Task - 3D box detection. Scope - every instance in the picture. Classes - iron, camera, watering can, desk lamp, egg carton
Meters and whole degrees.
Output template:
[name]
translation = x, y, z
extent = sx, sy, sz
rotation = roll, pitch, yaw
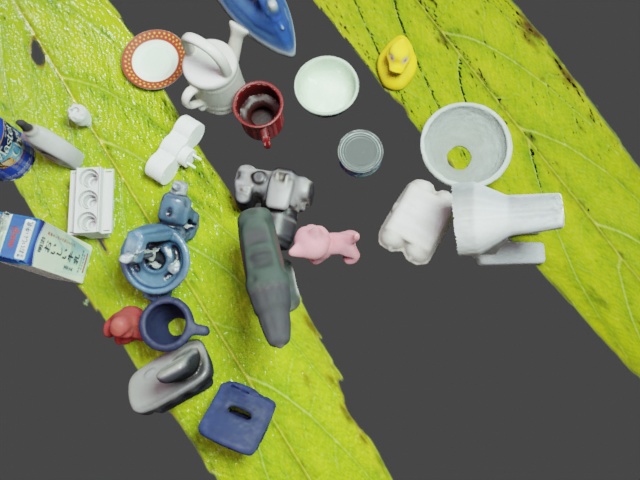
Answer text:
[iron]
translation = -0.126, -0.483, 1.100
extent = 0.119, 0.141, 0.258
rotation = -35, 79, -6
[camera]
translation = -0.090, -0.057, 1.028
extent = 0.143, 0.101, 0.137
rotation = 10, 78, 3
[watering can]
translation = -0.194, -0.319, 1.039
extent = 0.101, 0.194, 0.173
rotation = 13, 78, 4
[desk lamp]
translation = 0.303, -0.027, 0.958
extent = 0.203, 0.213, 0.118
rotation = -2, 78, 1
[egg carton]
translation = 0.177, -0.034, 1.035
extent = 0.107, 0.069, 0.150
rotation = 29, 80, 7

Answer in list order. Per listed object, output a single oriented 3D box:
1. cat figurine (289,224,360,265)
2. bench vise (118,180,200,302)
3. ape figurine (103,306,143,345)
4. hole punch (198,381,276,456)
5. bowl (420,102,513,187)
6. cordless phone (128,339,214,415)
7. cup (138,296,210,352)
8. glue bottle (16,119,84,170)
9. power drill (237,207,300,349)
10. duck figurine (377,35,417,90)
[cat figurine]
translation = 0.009, 0.004, 1.005
extent = 0.128, 0.118, 0.067
rotation = -4, 78, 0
[bench vise]
translation = -0.282, -0.007, 0.960
extent = 0.121, 0.220, 0.207
rotation = -4, 78, 0
[ape figurine]
translation = -0.338, 0.150, 0.992
extent = 0.077, 0.092, 0.076
rotation = 25, 79, 6
[hole punch]
translation = -0.137, 0.295, 0.958
extent = 0.108, 0.091, 0.101
rotation = 22, 79, 6
[bowl]
translation = 0.263, -0.164, 1.059
extent = 0.167, 0.075, 0.167
rotation = 0, 78, 1
[cordless phone]
translation = -0.254, 0.224, 0.927
extent = 0.147, 0.185, 0.094
rotation = -32, 79, -6
[cup]
translation = -0.241, 0.150, 0.989
extent = 0.117, 0.095, 0.092
rotation = 9, 78, 3
[glue bottle]
translation = -0.493, -0.177, 1.024
extent = 0.078, 0.173, 0.037
rotation = 18, 79, 5
[power drill]
translation = -0.080, 0.068, 0.946
extent = 0.075, 0.208, 0.229
rotation = -15, 78, -2
[duck figurine]
translation = 0.150, -0.352, 1.096
extent = 0.077, 0.086, 0.104
rotation = 11, 78, 3
